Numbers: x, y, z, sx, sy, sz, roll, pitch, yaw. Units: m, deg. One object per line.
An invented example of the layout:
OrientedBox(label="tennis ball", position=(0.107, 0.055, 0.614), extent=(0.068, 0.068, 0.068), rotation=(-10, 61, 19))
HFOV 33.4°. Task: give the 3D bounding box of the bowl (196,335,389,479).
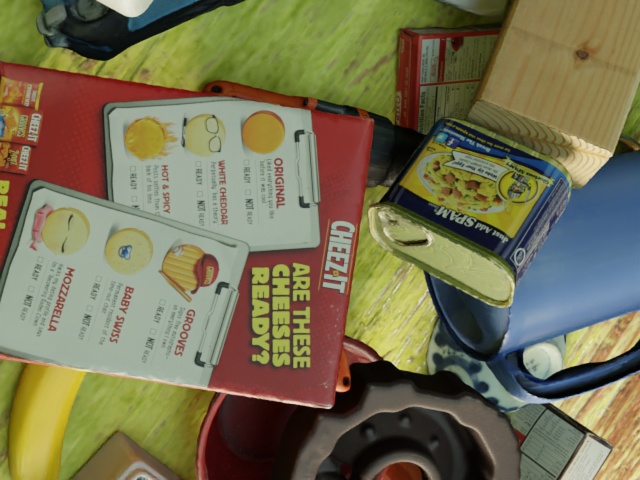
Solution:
OrientedBox(label="bowl", position=(-0.022, 0.133, 0.771), extent=(0.161, 0.055, 0.162), rotation=(-9, 112, -24))

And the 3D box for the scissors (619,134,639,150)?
OrientedBox(label="scissors", position=(0.170, -0.043, 0.830), extent=(0.201, 0.016, 0.096), rotation=(-6, 111, -25))

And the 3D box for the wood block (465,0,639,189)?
OrientedBox(label="wood block", position=(0.172, -0.152, 0.697), extent=(0.091, 0.090, 0.206), rotation=(22, 79, 4))

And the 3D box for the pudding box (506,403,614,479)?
OrientedBox(label="pudding box", position=(0.173, 0.190, 0.873), extent=(0.039, 0.090, 0.113), rotation=(30, 93, -32))

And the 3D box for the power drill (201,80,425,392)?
OrientedBox(label="power drill", position=(-0.005, 0.001, 0.698), extent=(0.184, 0.057, 0.187), rotation=(12, 82, -19))

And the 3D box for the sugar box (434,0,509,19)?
OrientedBox(label="sugar box", position=(0.106, -0.244, 0.705), extent=(0.093, 0.048, 0.176), rotation=(11, 102, -30))

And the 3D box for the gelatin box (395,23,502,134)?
OrientedBox(label="gelatin box", position=(0.097, -0.114, 0.758), extent=(0.089, 0.030, 0.073), rotation=(-9, 113, -24))

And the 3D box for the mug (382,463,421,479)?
OrientedBox(label="mug", position=(0.102, 0.189, 0.841), extent=(0.093, 0.082, 0.117), rotation=(20, 98, -31))

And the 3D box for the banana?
OrientedBox(label="banana", position=(-0.159, 0.088, 0.696), extent=(0.069, 0.037, 0.198), rotation=(31, 92, -31))

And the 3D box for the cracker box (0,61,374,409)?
OrientedBox(label="cracker box", position=(-0.087, -0.001, 0.611), extent=(0.213, 0.072, 0.164), rotation=(9, 86, -2))

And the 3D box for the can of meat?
OrientedBox(label="can of meat", position=(0.094, -0.021, 0.663), extent=(0.084, 0.102, 0.057), rotation=(-54, 158, -21))

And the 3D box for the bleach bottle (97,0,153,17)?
OrientedBox(label="bleach bottle", position=(-0.174, -0.213, 0.512), extent=(0.251, 0.068, 0.102), rotation=(32, 90, -3))

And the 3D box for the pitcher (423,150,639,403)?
OrientedBox(label="pitcher", position=(0.207, 0.008, 0.781), extent=(0.242, 0.145, 0.149), rotation=(-12, 124, -18))
